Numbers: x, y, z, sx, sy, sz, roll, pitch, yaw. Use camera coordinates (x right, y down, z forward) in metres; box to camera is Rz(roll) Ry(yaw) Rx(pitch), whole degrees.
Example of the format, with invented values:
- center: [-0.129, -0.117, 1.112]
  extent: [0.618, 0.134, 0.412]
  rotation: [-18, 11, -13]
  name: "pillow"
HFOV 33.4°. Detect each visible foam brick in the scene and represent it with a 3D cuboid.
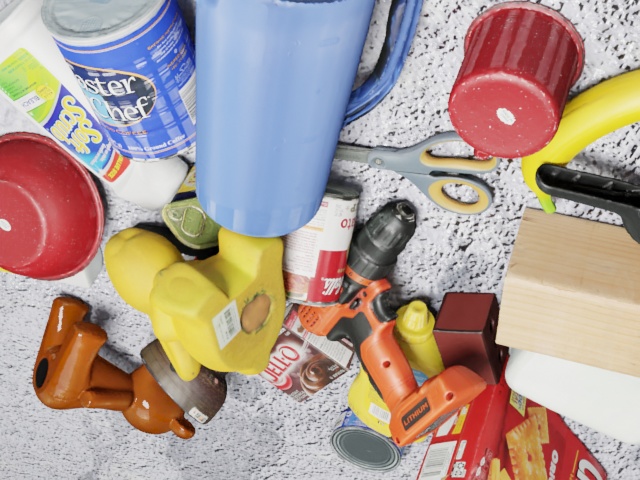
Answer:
- center: [0.147, 0.095, 1.029]
  extent: [0.051, 0.053, 0.078]
  rotation: [0, 134, 26]
  name: "foam brick"

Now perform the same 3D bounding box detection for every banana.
- center: [0.215, -0.087, 0.816]
  extent: [0.069, 0.037, 0.198]
  rotation: [20, 145, -24]
  name: "banana"

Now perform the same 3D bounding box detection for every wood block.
- center: [0.261, 0.052, 0.897]
  extent: [0.206, 0.090, 0.090]
  rotation: [13, 138, 15]
  name: "wood block"

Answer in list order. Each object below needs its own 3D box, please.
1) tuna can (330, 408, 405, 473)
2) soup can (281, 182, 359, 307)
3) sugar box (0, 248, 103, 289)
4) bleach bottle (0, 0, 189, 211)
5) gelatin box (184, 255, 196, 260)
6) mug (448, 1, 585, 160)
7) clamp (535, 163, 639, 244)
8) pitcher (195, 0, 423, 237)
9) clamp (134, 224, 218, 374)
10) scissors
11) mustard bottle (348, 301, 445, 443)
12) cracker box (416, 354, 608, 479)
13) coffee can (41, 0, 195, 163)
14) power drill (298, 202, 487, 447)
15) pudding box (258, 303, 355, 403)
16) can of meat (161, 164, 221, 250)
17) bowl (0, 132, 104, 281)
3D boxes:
- center: [0.056, 0.231, 1.233]
  extent: [0.086, 0.033, 0.086]
  rotation: [14, 138, 13]
  name: "tuna can"
- center: [-0.006, 0.001, 0.960]
  extent: [0.068, 0.068, 0.102]
  rotation: [14, 102, 13]
  name: "soup can"
- center: [-0.330, -0.006, 1.168]
  extent: [0.176, 0.048, 0.093]
  rotation: [8, 136, 14]
  name: "sugar box"
- center: [-0.200, -0.111, 0.978]
  extent: [0.103, 0.068, 0.250]
  rotation: [-22, 124, 40]
  name: "bleach bottle"
- center: [-0.129, 0.051, 1.138]
  extent: [0.073, 0.030, 0.089]
  rotation: [45, 136, -20]
  name: "gelatin box"
- center: [0.139, -0.107, 0.795]
  extent: [0.093, 0.081, 0.117]
  rotation: [24, 140, 1]
  name: "mug"
- center: [0.251, -0.031, 0.830]
  extent: [0.120, 0.039, 0.171]
  rotation: [-14, 137, 38]
  name: "clamp"
- center: [-0.025, -0.121, 0.819]
  extent: [0.149, 0.144, 0.243]
  rotation: [24, 136, 13]
  name: "pitcher"
- center: [-0.100, 0.031, 1.044]
  extent: [0.210, 0.036, 0.164]
  rotation: [-24, 76, 34]
  name: "clamp"
- center: [0.065, -0.057, 0.935]
  extent: [0.202, 0.016, 0.096]
  rotation: [-2, 133, 29]
  name: "scissors"
- center: [0.085, 0.128, 1.089]
  extent: [0.096, 0.058, 0.192]
  rotation: [27, 141, 17]
  name: "mustard bottle"
- center: [0.200, 0.243, 1.075]
  extent: [0.072, 0.164, 0.213]
  rotation: [-18, 123, 41]
  name: "cracker box"
- center: [-0.150, -0.147, 0.866]
  extent: [0.103, 0.102, 0.140]
  rotation: [7, 145, 20]
  name: "coffee can"
- center: [0.071, 0.080, 0.986]
  extent: [0.188, 0.057, 0.185]
  rotation: [57, 137, 21]
  name: "power drill"
- center: [-0.026, 0.123, 1.156]
  extent: [0.090, 0.039, 0.114]
  rotation: [35, 139, -11]
  name: "pudding box"
- center: [-0.082, -0.044, 0.970]
  extent: [0.102, 0.083, 0.057]
  rotation: [-10, 129, 34]
  name: "can of meat"
- center: [-0.302, -0.025, 1.078]
  extent: [0.162, 0.055, 0.162]
  rotation: [7, 111, 18]
  name: "bowl"
